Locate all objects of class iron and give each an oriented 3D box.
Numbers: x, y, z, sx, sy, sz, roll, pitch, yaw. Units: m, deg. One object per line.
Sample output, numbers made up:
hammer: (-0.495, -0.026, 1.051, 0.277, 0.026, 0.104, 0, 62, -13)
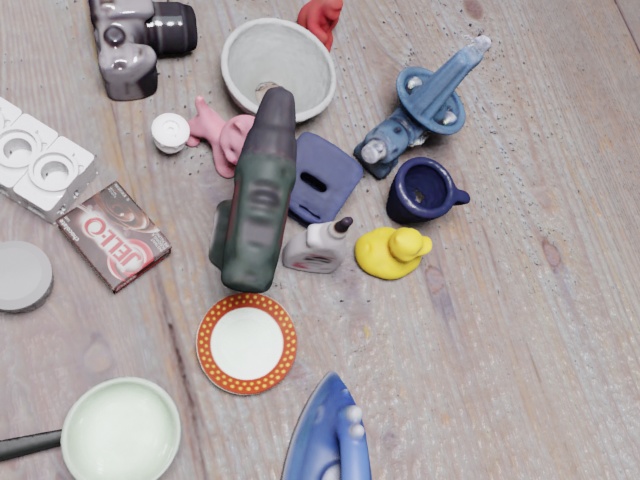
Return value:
iron: (0.024, 0.276, 0.658, 0.119, 0.141, 0.258, 8, 70, -15)

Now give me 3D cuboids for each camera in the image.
camera: (-0.235, -0.280, 0.779, 0.137, 0.100, 0.143, -9, 76, -20)

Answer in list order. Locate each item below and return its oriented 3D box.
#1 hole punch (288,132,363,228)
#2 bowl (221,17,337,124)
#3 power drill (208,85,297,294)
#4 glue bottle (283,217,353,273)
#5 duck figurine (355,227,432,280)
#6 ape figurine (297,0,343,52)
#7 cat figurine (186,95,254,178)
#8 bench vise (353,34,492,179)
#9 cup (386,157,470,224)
hole punch: (-0.007, -0.077, 0.790, 0.109, 0.091, 0.101, 32, 66, -5)
bowl: (-0.065, -0.231, 0.831, 0.168, 0.074, 0.167, 5, 71, -16)
power drill: (-0.081, -0.040, 0.691, 0.076, 0.208, 0.229, 10, 70, -14)
glue bottle: (0.007, 0.003, 0.724, 0.078, 0.173, 0.037, 6, 71, -15)
duck figurine: (0.106, 0.010, 0.800, 0.105, 0.086, 0.077, 2, 72, -17)
ape figurine: (0.008, -0.347, 0.882, 0.076, 0.092, 0.078, 45, 66, 1)
cat figurine: (-0.119, -0.143, 0.762, 0.128, 0.117, 0.067, 40, 66, -2)
bench vise: (0.151, -0.179, 0.803, 0.121, 0.219, 0.207, 30, 66, -6)
cup: (0.148, -0.059, 0.831, 0.118, 0.094, 0.092, 10, 70, -14)
